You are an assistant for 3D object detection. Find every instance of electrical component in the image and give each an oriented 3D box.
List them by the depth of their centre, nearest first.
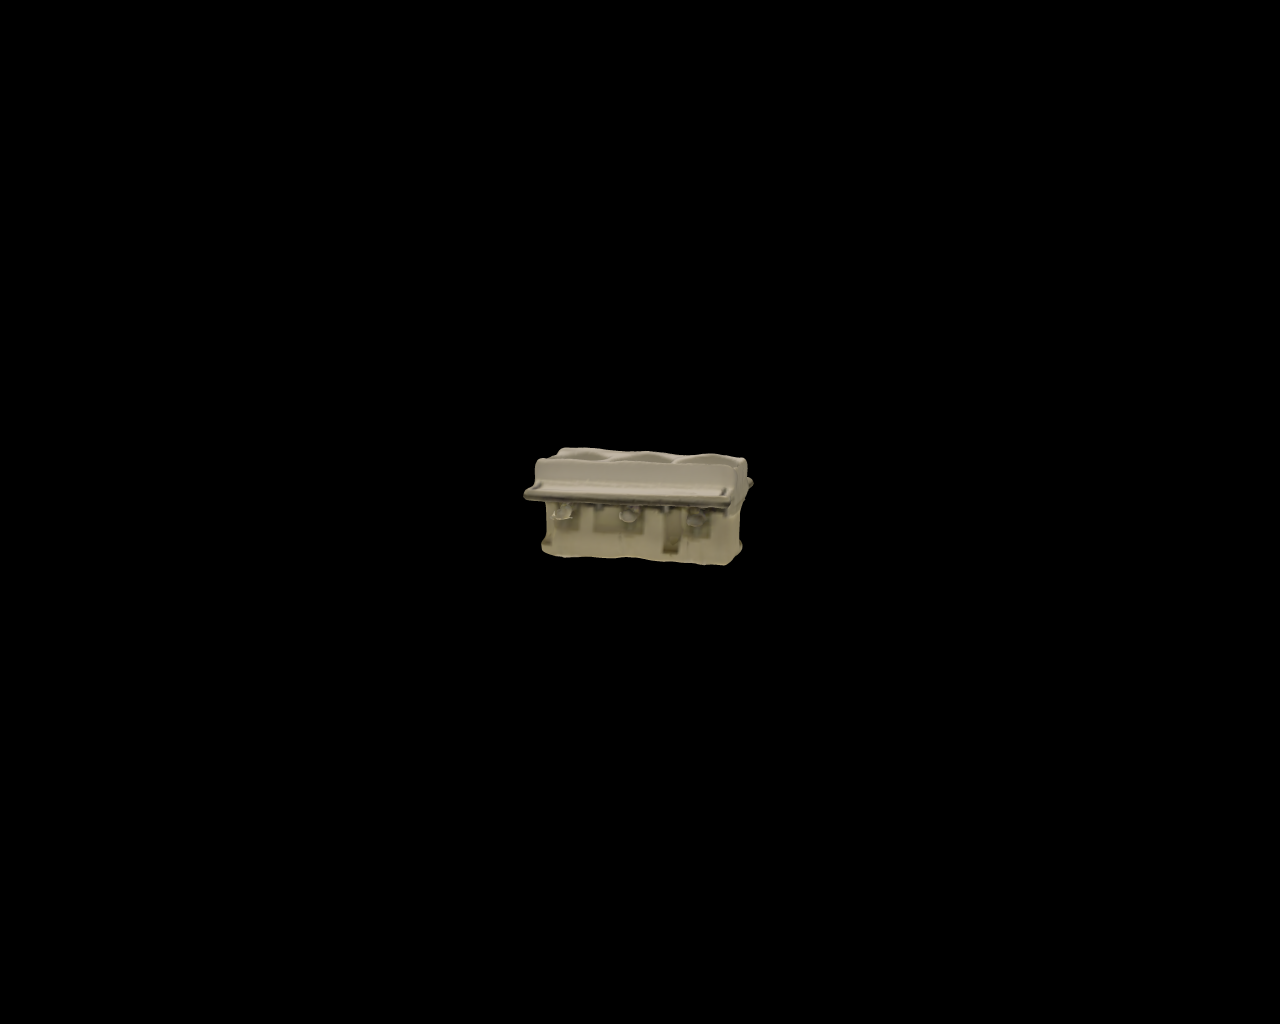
[{"bbox_3d":[0.001,-0.003,0.650,0.121,0.063,0.079,3,12,16],"label":"electrical component"}]
